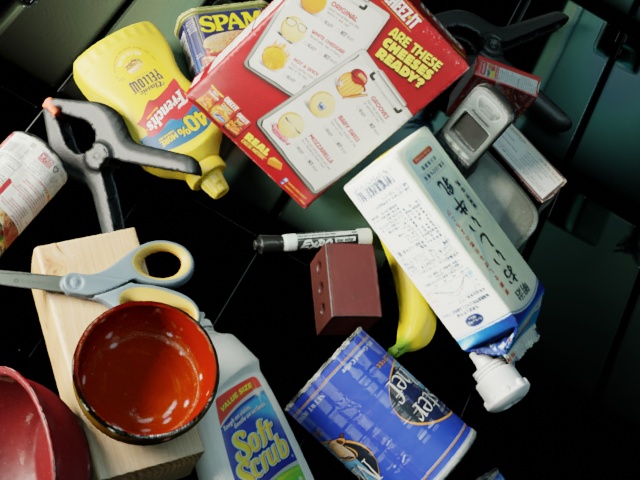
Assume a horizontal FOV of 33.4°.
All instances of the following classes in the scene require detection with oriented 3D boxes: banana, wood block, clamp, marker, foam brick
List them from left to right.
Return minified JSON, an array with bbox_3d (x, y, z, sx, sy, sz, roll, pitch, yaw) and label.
[{"bbox_3d":[-0.204,-0.065,1.006,0.172,0.039,0.120,36,91,19],"label":"clamp"},{"bbox_3d":[-0.178,0.107,0.913,0.090,0.090,0.206,-13,69,-22],"label":"wood block"},{"bbox_3d":[-0.007,0.001,1.056,0.121,0.020,0.020,-4,67,-19],"label":"marker"},{"bbox_3d":[0.024,0.047,1.024,0.051,0.053,0.078,2,64,-16],"label":"foam brick"},{"bbox_3d":[0.081,0.029,1.048,0.069,0.037,0.198,33,40,-51],"label":"banana"},{"bbox_3d":[0.194,-0.202,1.204,0.209,0.036,0.164,5,62,-14],"label":"clamp"}]

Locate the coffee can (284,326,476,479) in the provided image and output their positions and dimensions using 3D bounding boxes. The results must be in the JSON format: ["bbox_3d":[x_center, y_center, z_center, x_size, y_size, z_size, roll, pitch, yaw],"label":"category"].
[{"bbox_3d":[0.053,0.161,0.949,0.140,0.103,0.102,42,61,6],"label":"coffee can"}]

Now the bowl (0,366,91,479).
[{"bbox_3d":[-0.228,0.179,0.842,0.055,0.162,0.162,2,62,-43],"label":"bowl"}]

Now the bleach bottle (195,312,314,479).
[{"bbox_3d":[-0.072,0.181,0.924,0.102,0.068,0.251,-14,68,-33],"label":"bleach bottle"}]

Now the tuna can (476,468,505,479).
[{"bbox_3d":[0.133,0.241,0.945,0.086,0.086,0.034,-32,79,-27],"label":"tuna can"}]

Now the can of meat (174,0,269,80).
[{"bbox_3d":[-0.090,-0.194,1.104,0.102,0.058,0.084,-11,71,-22],"label":"can of meat"}]

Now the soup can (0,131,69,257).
[{"bbox_3d":[-0.284,-0.041,0.965,0.068,0.069,0.102,34,60,1],"label":"soup can"}]

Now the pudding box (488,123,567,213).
[{"bbox_3d":[0.202,-0.082,1.116,0.039,0.090,0.113,-43,80,-1],"label":"pudding box"}]

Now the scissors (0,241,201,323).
[{"bbox_3d":[-0.191,0.024,0.888,0.201,0.016,0.096,21,58,-7],"label":"scissors"}]

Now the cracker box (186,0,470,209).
[{"bbox_3d":[0.006,-0.159,1.007,0.164,0.214,0.072,43,21,-18],"label":"cracker box"}]

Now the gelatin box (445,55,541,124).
[{"bbox_3d":[0.185,-0.154,1.148,0.073,0.089,0.030,19,64,-7],"label":"gelatin box"}]

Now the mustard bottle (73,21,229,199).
[{"bbox_3d":[-0.152,-0.118,1.047,0.096,0.058,0.192,-34,79,-21],"label":"mustard bottle"}]
